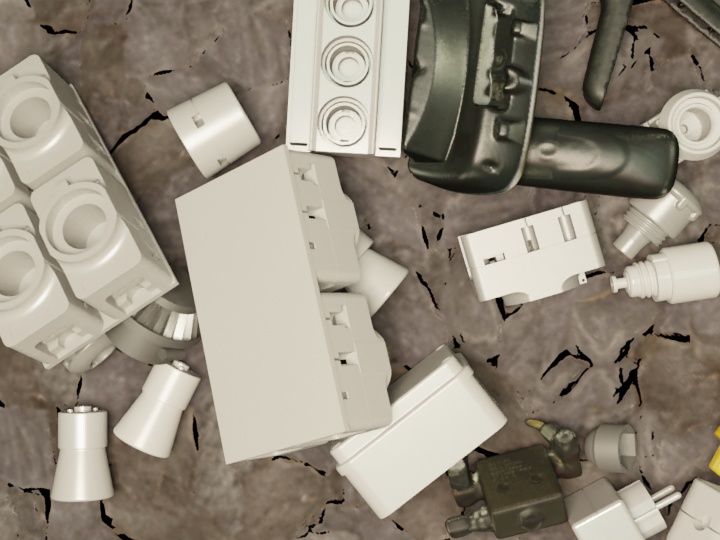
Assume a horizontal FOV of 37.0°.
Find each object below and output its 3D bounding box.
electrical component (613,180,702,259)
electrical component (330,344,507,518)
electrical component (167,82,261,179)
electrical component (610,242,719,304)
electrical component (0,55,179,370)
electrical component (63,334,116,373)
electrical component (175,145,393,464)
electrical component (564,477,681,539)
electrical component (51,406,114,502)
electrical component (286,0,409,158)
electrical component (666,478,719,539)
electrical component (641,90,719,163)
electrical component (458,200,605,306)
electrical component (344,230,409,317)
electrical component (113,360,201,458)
[{"bbox_3d":[0.205,-0.036,0.755,0.048,0.048,0.062,40,101,1],"label":"electrical component"},{"bbox_3d":[0.038,0.109,0.748,0.113,0.078,0.057,-38,93,3],"label":"electrical component"},{"bbox_3d":[-0.102,-0.100,0.760,0.047,0.055,0.055,-30,90,-1],"label":"electrical component"},{"bbox_3d":[0.217,0.004,0.757,0.078,0.040,0.040,-9,91,2],"label":"electrical component"},{"bbox_3d":[-0.217,-0.044,0.726,0.105,0.060,0.186,-33,66,3],"label":"electrical component"},{"bbox_3d":[-0.205,0.040,0.772,0.048,0.048,0.062,-44,82,3],"label":"electrical component"},{"bbox_3d":[-0.050,0.025,0.721,0.105,0.060,0.186,-21,76,36],"label":"electrical component"},{"bbox_3d":[0.188,0.172,0.750,0.077,0.066,0.047,-29,91,4],"label":"electrical component"},{"bbox_3d":[-0.200,0.131,0.776,0.044,0.044,0.065,-1,87,2],"label":"electrical component"},{"bbox_3d":[-0.008,-0.140,0.750,0.079,0.063,0.121,3,92,2],"label":"electrical component"},{"bbox_3d":[0.261,0.188,0.738,0.095,0.054,0.059,23,93,-32],"label":"electrical component"},{"bbox_3d":[0.228,-0.099,0.746,0.066,0.055,0.048,-32,90,3],"label":"electrical component"},{"bbox_3d":[0.120,-0.009,0.755,0.089,0.050,0.055,-16,91,2],"label":"electrical component"},{"bbox_3d":[0.000,0.000,0.763,0.055,0.045,0.045,40,93,1],"label":"electrical component"},{"bbox_3d":[-0.143,0.096,0.773,0.044,0.044,0.065,27,88,1],"label":"electrical component"}]
